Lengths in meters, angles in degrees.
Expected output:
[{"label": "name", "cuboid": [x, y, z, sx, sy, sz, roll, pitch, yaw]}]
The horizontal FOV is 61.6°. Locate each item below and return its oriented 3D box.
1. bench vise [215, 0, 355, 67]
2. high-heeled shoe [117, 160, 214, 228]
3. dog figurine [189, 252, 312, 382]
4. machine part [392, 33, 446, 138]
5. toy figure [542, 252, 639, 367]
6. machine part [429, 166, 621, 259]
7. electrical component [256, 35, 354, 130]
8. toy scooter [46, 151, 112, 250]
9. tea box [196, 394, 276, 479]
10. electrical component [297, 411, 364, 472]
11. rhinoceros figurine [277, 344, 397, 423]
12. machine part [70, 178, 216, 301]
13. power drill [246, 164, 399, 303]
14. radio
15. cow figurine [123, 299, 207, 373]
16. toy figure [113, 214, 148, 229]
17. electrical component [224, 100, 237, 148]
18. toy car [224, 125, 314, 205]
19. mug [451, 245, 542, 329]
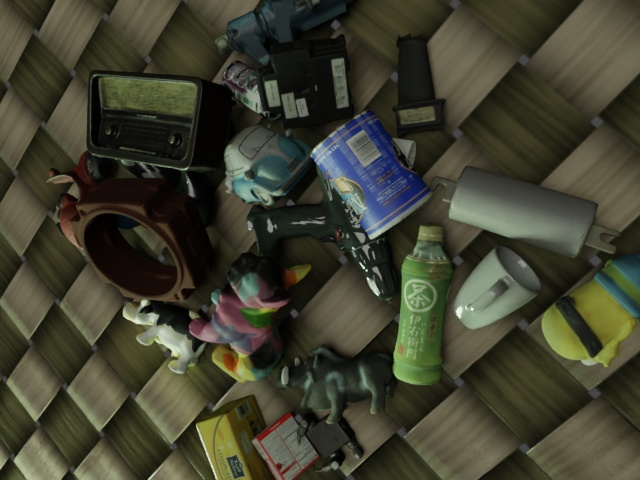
[{"label": "bench vise", "cuboid": [-0.076, -0.373, 0.765, 0.224, 0.129, 0.240, -18, 119, 16]}, {"label": "high-heeled shoe", "cuboid": [-0.280, -0.108, 0.941, 0.249, 0.086, 0.145, 20, 135, 38]}, {"label": "dog figurine", "cuboid": [-0.085, 0.112, 0.798, 0.219, 0.108, 0.191, -29, 105, 41]}, {"label": "machine part", "cuboid": [0.135, -0.220, 0.759, 0.084, 0.039, 0.138, -6, 94, 31]}, {"label": "toy figure", "cuboid": [0.361, 0.077, 0.668, 0.089, 0.082, 0.180, 43, 111, 9]}, {"label": "machine part", "cuboid": [0.261, -0.039, 0.701, 0.243, 0.079, 0.079, 21, 103, 21]}, {"label": "electrical component", "cuboid": [-0.022, -0.224, 0.769, 0.134, 0.058, 0.114, -7, 122, 1]}, {"label": "toy scooter", "cuboid": [-0.453, -0.077, 0.996, 0.135, 0.075, 0.183, 9, 95, 21]}, {"label": "tea box", "cuboid": [-0.126, 0.356, 0.888, 0.068, 0.098, 0.169, -24, 84, 22]}, {"label": "electrical component", "cuboid": [0.011, 0.318, 0.855, 0.078, 0.045, 0.102, -37, 81, 23]}, {"label": "rhinoceros figurine", "cuboid": [0.023, 0.216, 0.826, 0.190, 0.073, 0.112, -12, 92, 23]}, {"label": "machine part", "cuboid": [-0.289, 0.003, 0.882, 0.202, 0.087, 0.200, 3, 128, 22]}, {"label": "power drill", "cuboid": [-0.002, -0.002, 0.813, 0.207, 0.086, 0.232, -14, 89, 27]}, {"label": "radio", "cuboid": [-0.247, -0.177, 0.804, 0.230, 0.073, 0.131, 12, 99, 29]}, {"label": "cow figurine", "cuboid": [-0.268, 0.144, 0.943, 0.167, 0.068, 0.098, 37, 102, 12]}, {"label": "toy figure", "cuboid": [-0.317, -0.048, 0.946, 0.155, 0.064, 0.057, 0, 88, 20]}, {"label": "electrical component", "cuboid": [-0.177, -0.168, 0.869, 0.048, 0.075, 0.119, 24, 122, 21]}, {"label": "toy car", "cuboid": [-0.087, -0.117, 0.791, 0.102, 0.109, 0.162, 51, 157, -23]}, {"label": "mug", "cuboid": [0.226, 0.075, 0.715, 0.081, 0.109, 0.107, 44, 123, 9]}]
